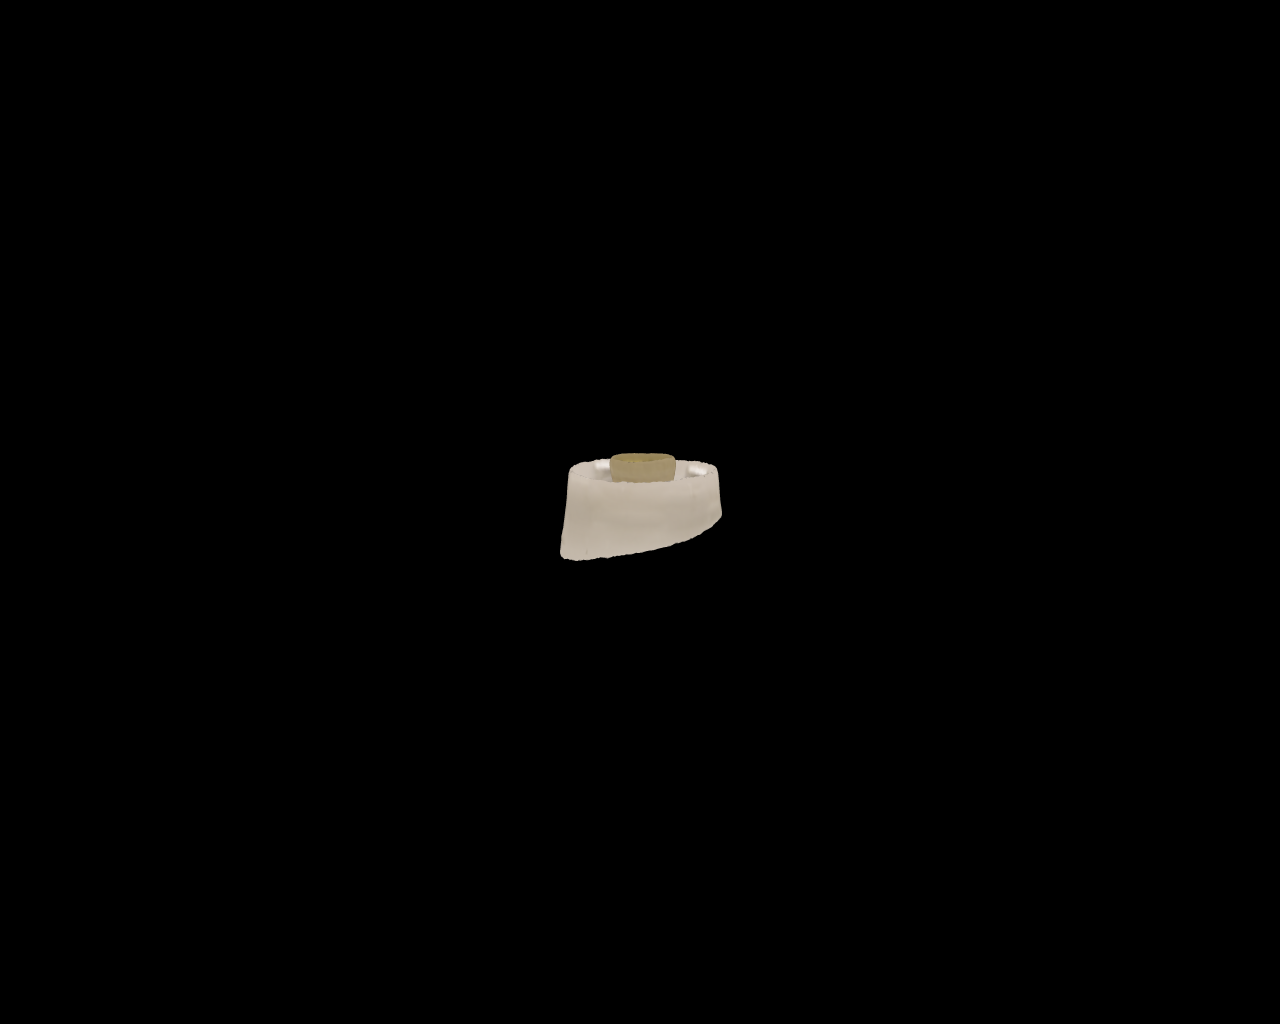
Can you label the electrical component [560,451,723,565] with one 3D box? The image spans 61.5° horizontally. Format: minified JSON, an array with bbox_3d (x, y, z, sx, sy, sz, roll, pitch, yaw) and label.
[{"bbox_3d":[0.001,-0.003,0.650,0.099,0.064,0.099,0,12,0],"label":"electrical component"}]
